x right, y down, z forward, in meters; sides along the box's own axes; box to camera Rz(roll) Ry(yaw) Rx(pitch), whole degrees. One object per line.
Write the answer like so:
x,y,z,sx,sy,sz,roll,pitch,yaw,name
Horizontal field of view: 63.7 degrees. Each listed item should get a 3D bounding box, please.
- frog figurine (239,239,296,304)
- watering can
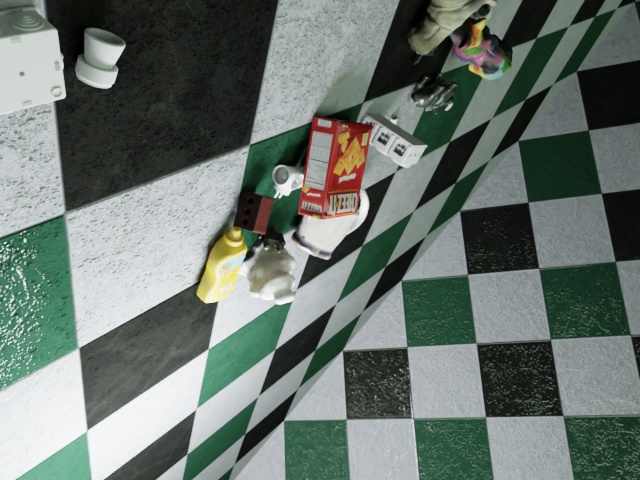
-0.110,0.089,1.243,0.139,0.161,0.120,-40,157,-23,frog figurine
0.004,-0.066,1.311,0.345,0.105,0.223,19,107,-55,watering can
